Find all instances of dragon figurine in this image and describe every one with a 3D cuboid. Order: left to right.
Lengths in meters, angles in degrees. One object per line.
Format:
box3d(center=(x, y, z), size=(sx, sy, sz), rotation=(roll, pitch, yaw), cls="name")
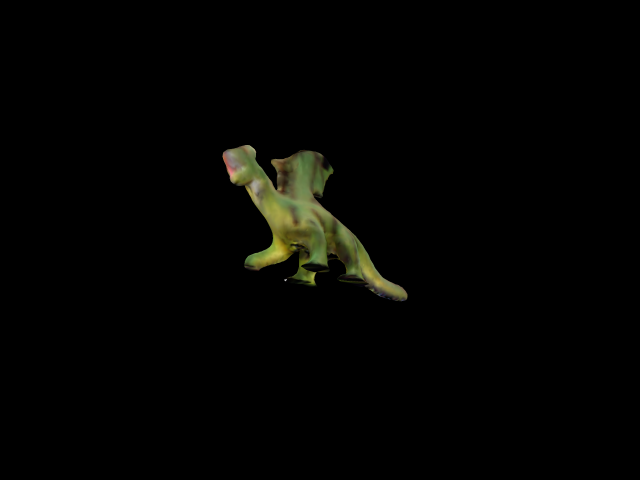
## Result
box3d(center=(0.003, -0.043, 0.850), size=(0.407, 0.247, 0.121), rotation=(20, -30, -41), cls="dragon figurine")
